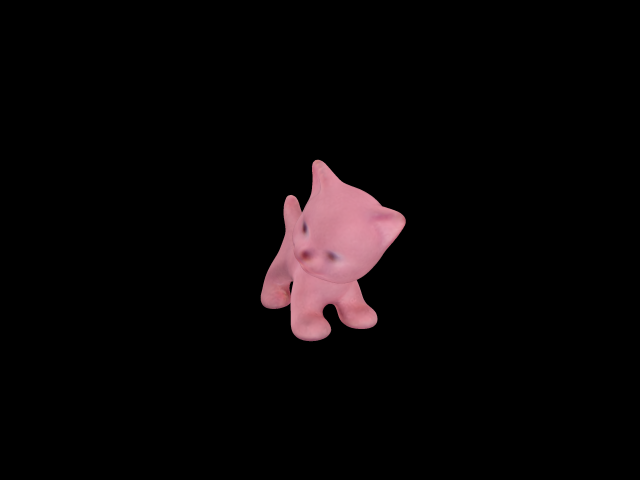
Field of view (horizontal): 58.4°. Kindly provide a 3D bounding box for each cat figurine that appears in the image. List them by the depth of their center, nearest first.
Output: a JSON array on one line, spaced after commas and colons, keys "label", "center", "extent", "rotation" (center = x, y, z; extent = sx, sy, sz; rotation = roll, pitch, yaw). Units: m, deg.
[{"label": "cat figurine", "center": [0.004, 0.001, 0.400], "extent": [0.067, 0.118, 0.127], "rotation": [-7, 15, -26]}]
